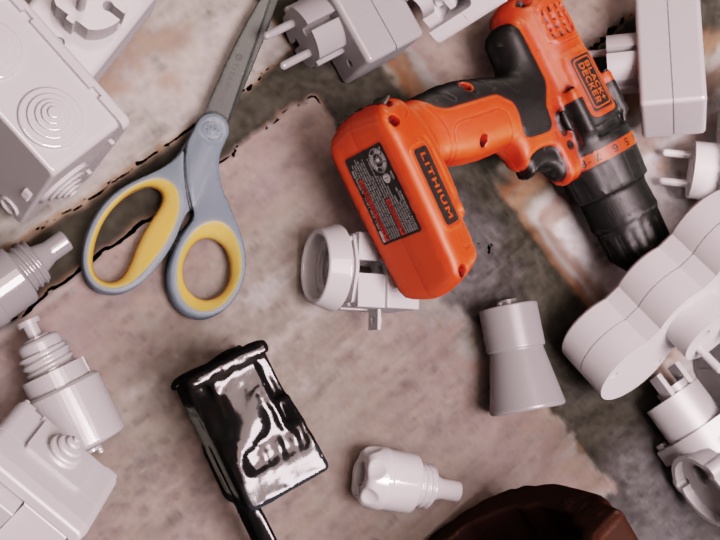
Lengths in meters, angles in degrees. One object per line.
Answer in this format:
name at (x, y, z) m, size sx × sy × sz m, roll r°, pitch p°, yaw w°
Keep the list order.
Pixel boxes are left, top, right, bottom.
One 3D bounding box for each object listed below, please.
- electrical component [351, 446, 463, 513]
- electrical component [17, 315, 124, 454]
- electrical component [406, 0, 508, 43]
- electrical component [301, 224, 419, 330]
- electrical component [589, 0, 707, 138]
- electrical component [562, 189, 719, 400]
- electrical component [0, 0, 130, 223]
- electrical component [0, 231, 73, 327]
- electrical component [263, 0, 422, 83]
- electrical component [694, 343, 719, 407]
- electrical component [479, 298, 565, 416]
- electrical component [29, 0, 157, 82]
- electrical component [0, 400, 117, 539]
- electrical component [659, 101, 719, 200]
electrical component at (0.028, 0.120, 0.603) m, size 0.061 × 0.035 × 0.035 m, roll 14°, pitch 80°, yaw -19°
electrical component at (-0.152, 0.061, 0.547) m, size 0.040 × 0.040 × 0.078 m, roll -27°, pitch 93°, yaw -19°
electrical component at (0.061, -0.182, 0.610) m, size 0.050 × 0.056 × 0.089 m, roll 45°, pitch 42°, yaw -23°
electrical component at (0.000, 0.000, 0.601) m, size 0.055 × 0.048 × 0.066 m, roll 4°, pitch 83°, yaw -25°
electrical component at (0.173, -0.128, 0.667) m, size 0.076 × 0.047 × 0.083 m, roll -3°, pitch 70°, yaw 16°
electrical component at (0.189, 0.026, 0.618) m, size 0.138 × 0.052 × 0.073 m, roll -47°, pitch 57°, yaw 13°
electrical component at (-0.170, -0.077, 0.526) m, size 0.099 × 0.100 × 0.048 m, roll 49°, pitch 60°, yaw -8°
electrical component at (-0.175, 0.002, 0.549) m, size 0.061 × 0.035 × 0.035 m, roll -39°, pitch 97°, yaw -21°
electrical component at (-0.018, -0.139, 0.608) m, size 0.077 × 0.047 × 0.065 m, roll -31°, pitch 94°, yaw -18°
electrical component at (0.248, 0.061, 0.670) m, size 0.050 × 0.056 × 0.089 m, roll -21°, pitch 91°, yaw -19°
electrical component at (0.092, 0.050, 0.629) m, size 0.044 × 0.044 × 0.065 m, roll -8°, pitch 82°, yaw -19°
electrical component at (-0.139, -0.136, 0.552) m, size 0.047 × 0.077 × 0.065 m, roll 37°, pitch 75°, yaw -12°
electrical component at (-0.165, 0.113, 0.505) m, size 0.062 × 0.061 × 0.096 m, roll 43°, pitch 108°, yaw -10°
electrical component at (0.227, -0.061, 0.680) m, size 0.074 × 0.052 × 0.138 m, roll 7°, pitch 82°, yaw 9°
